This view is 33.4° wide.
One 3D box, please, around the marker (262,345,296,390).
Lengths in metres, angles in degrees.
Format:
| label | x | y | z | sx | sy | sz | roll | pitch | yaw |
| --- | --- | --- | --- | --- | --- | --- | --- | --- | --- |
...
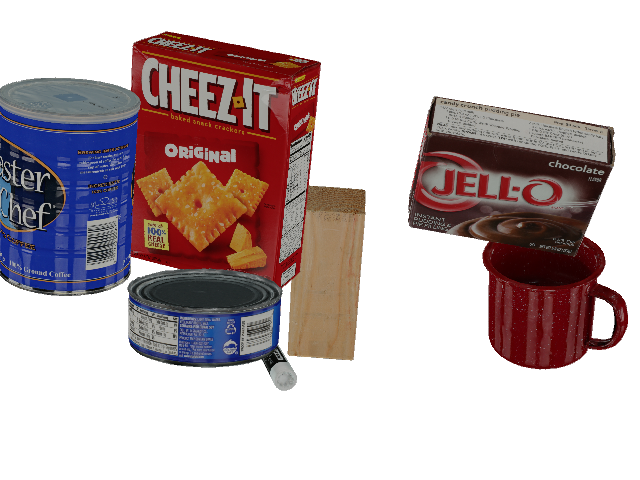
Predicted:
| label | x | y | z | sx | sy | sz | roll | pitch | yaw |
| --- | --- | --- | --- | --- | --- | --- | --- | --- | --- |
| marker | -0.044 | 0.089 | 0.890 | 0.020 | 0.020 | 0.121 | 0 | 20 | -17 |

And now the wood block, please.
| label | x | y | z | sx | sy | sz | roll | pitch | yaw |
| --- | --- | --- | --- | --- | --- | --- | --- | --- | --- |
| wood block | 0.007 | 0.041 | 1.389 | 0.090 | 0.206 | 0.091 | 4 | 23 | 0 |

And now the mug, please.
| label | x | y | z | sx | sy | sz | roll | pitch | yaw |
| --- | --- | --- | --- | --- | --- | --- | --- | --- | --- |
| mug | 0.184 | 0.050 | 0.834 | 0.117 | 0.081 | 0.093 | 17 | 36 | 32 |

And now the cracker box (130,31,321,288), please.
| label | x | y | z | sx | sy | sz | roll | pitch | yaw |
| --- | --- | --- | --- | --- | --- | --- | --- | --- | --- |
| cracker box | -0.096 | -0.072 | 0.999 | 0.164 | 0.214 | 0.072 | 14 | 25 | 18 |

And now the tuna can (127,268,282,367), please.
| label | x | y | z | sx | sy | sz | roll | pitch | yaw |
| --- | --- | --- | --- | --- | --- | --- | --- | --- | --- |
| tuna can | -0.065 | 0.042 | 0.597 | 0.086 | 0.034 | 0.086 | 3 | 12 | -1 |

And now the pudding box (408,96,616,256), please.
| label | x | y | z | sx | sy | sz | roll | pitch | yaw |
| --- | --- | --- | --- | --- | --- | --- | --- | --- | --- |
| pudding box | 0.116 | -0.039 | 0.664 | 0.113 | 0.039 | 0.090 | 9 | -36 | 3 |

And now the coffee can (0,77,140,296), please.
| label | x | y | z | sx | sy | sz | roll | pitch | yaw |
| --- | --- | --- | --- | --- | --- | --- | --- | --- | --- |
| coffee can | -0.192 | -0.043 | 0.809 | 0.103 | 0.140 | 0.103 | 6 | 22 | -3 |
